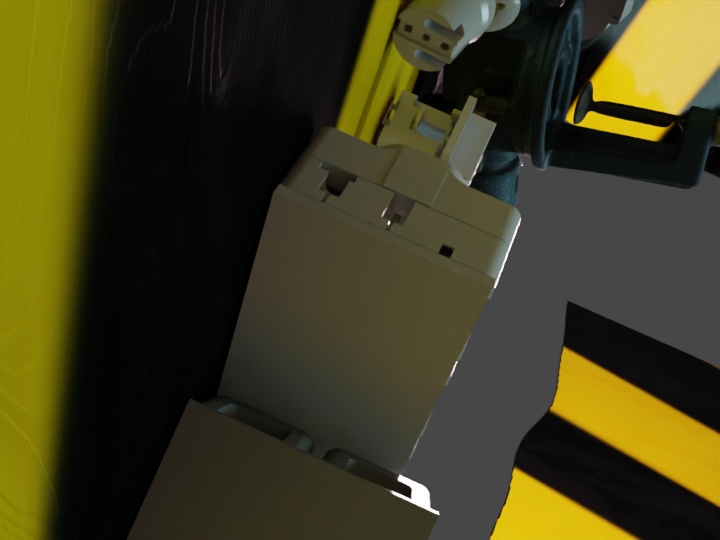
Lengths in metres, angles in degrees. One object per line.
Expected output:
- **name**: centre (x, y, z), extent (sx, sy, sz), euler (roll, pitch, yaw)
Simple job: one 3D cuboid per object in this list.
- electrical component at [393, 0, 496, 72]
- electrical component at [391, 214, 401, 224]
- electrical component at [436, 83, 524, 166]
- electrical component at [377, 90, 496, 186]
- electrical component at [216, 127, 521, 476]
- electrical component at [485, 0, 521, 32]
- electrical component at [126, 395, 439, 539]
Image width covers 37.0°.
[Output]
- **electrical component**: centre (0.041, -0.124, 0.534), extent (0.046, 0.040, 0.040), euler (-54, 169, -43)
- **electrical component**: centre (0.038, -0.023, 0.911), extent (0.150, 0.062, 0.089), euler (-59, 172, -61)
- **electrical component**: centre (0.101, -0.116, 0.948), extent (0.061, 0.096, 0.061), euler (93, 22, -79)
- **electrical component**: centre (0.043, -0.076, 0.660), extent (0.081, 0.064, 0.042), euler (103, 13, -70)
- **electrical component**: centre (-0.002, 0.024, 0.462), extent (0.061, 0.089, 0.150), euler (-61, 174, -49)
- **electrical component**: centre (0.081, -0.184, 0.676), extent (0.048, 0.048, 0.062), euler (108, 0, -56)
- **electrical component**: centre (-0.054, 0.157, 0.440), extent (0.060, 0.105, 0.186), euler (39, 75, -86)
